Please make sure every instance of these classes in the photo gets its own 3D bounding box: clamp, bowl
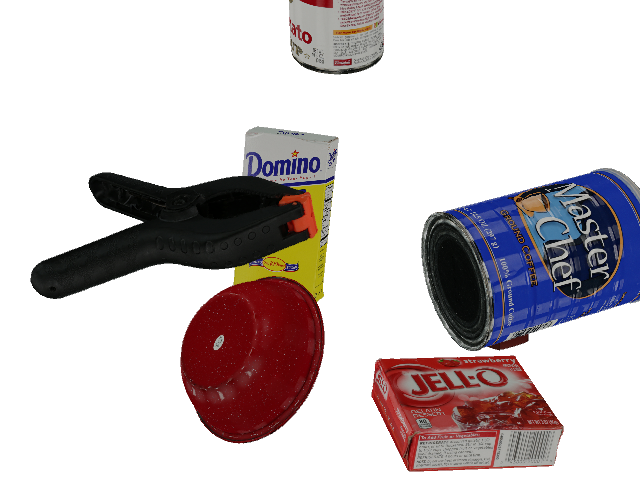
[{"bbox_3d":[-0.091,-0.004,0.653,0.172,0.039,0.120,-1,41,22],"label":"clamp"},{"bbox_3d":[-0.076,0.099,0.972,0.162,0.162,0.055,0,-22,41],"label":"bowl"}]

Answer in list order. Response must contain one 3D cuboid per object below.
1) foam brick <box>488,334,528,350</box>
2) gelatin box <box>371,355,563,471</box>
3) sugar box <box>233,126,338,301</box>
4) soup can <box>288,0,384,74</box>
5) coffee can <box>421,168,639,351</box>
[{"bbox_3d":[0.182,0.068,1.106,0.051,0.078,0.053,-13,19,-42],"label":"foam brick"},{"bbox_3d":[0.080,0.095,0.601,0.089,0.030,0.073,1,26,-14],"label":"gelatin box"},{"bbox_3d":[-0.037,-0.026,1.118,0.093,0.176,0.048,8,16,14],"label":"sugar box"},{"bbox_3d":[0.012,-0.173,0.723,0.068,0.102,0.068,-1,39,0],"label":"soup can"},{"bbox_3d":[0.158,0.013,0.774,0.140,0.103,0.103,-15,4,-17],"label":"coffee can"}]
